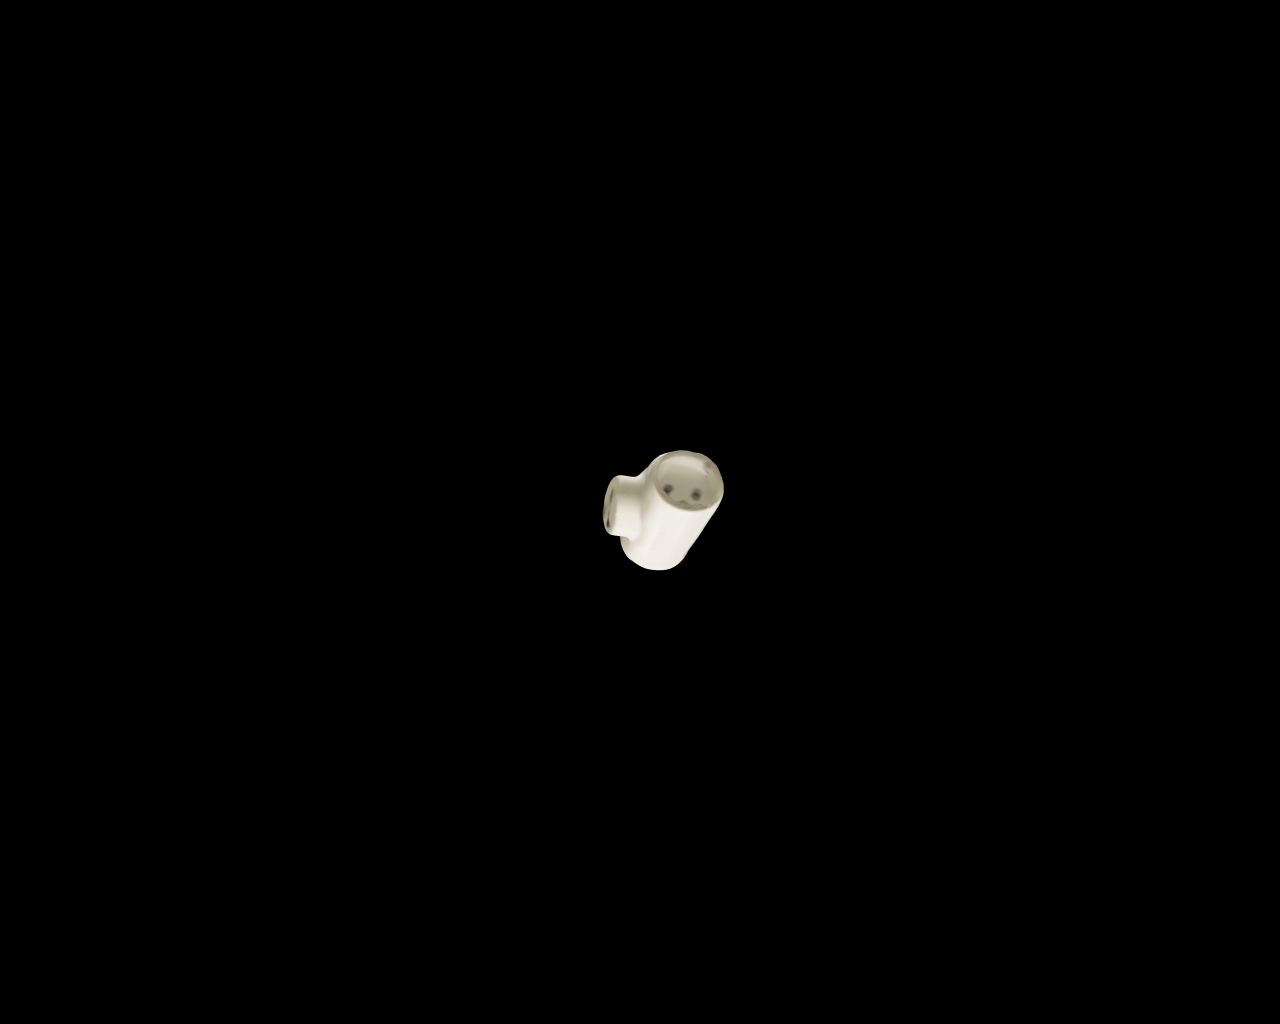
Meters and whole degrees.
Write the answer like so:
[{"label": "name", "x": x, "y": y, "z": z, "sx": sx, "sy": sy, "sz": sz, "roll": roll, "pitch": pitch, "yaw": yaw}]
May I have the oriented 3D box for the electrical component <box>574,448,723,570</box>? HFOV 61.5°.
[{"label": "electrical component", "x": 0.001, "y": -0.003, "z": 0.650, "sx": 0.079, "sy": 0.043, "sz": 0.077, "roll": 7, "pitch": -31, "yaw": -13}]
